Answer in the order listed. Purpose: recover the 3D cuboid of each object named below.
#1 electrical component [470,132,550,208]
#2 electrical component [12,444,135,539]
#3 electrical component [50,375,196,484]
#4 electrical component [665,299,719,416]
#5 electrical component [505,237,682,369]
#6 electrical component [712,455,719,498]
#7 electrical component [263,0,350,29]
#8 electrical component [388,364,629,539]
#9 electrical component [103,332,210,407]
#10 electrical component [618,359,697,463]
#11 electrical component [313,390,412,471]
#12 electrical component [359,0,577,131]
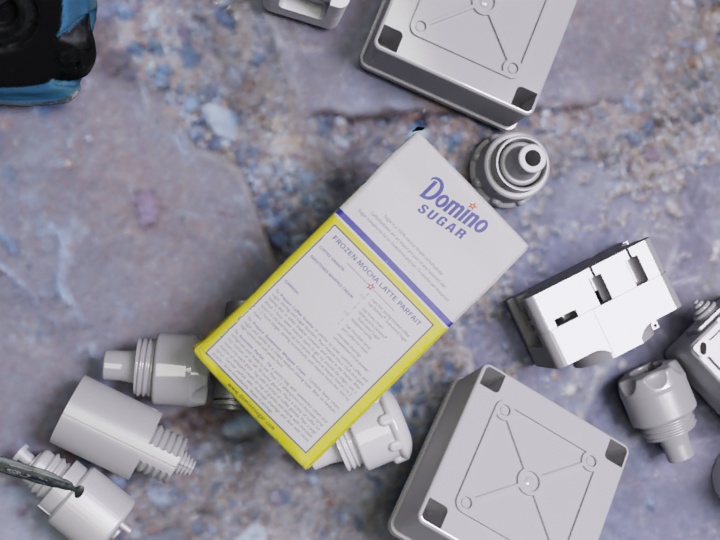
[{"bbox_3d":[0.097,-0.064,0.665,0.048,0.062,0.048,0,87,-9],"label":"electrical component"},{"bbox_3d":[-0.168,0.130,0.624,0.078,0.040,0.040,41,82,-5],"label":"electrical component"},{"bbox_3d":[-0.134,0.099,0.629,0.081,0.043,0.043,27,83,-7],"label":"electrical component"},{"bbox_3d":[0.244,0.056,0.687,0.062,0.061,0.096,-42,86,-9],"label":"electrical component"},{"bbox_3d":[0.147,0.025,0.675,0.089,0.050,0.055,-26,91,-9],"label":"electrical component"},{"bbox_3d":[0.260,0.135,0.672,0.043,0.081,0.043,0,87,-9],"label":"electrical component"},{"bbox_3d":[-0.024,-0.199,0.655,0.050,0.056,0.089,15,85,-8],"label":"electrical component"},{"bbox_3d":[0.089,0.130,0.642,0.109,0.056,0.108,31,63,-6],"label":"electrical component"},{"bbox_3d":[-0.119,0.058,0.634,0.062,0.043,0.043,5,87,-7],"label":"electrical component"},{"bbox_3d":[0.193,0.091,0.683,0.043,0.043,0.062,-23,93,-9],"label":"electrical component"},{"bbox_3d":[-0.002,0.101,0.651,0.062,0.048,0.048,-22,91,-3],"label":"electrical component"},{"bbox_3d":[0.070,-0.158,0.668,0.109,0.056,0.108,23,84,-7],"label":"electrical component"}]
